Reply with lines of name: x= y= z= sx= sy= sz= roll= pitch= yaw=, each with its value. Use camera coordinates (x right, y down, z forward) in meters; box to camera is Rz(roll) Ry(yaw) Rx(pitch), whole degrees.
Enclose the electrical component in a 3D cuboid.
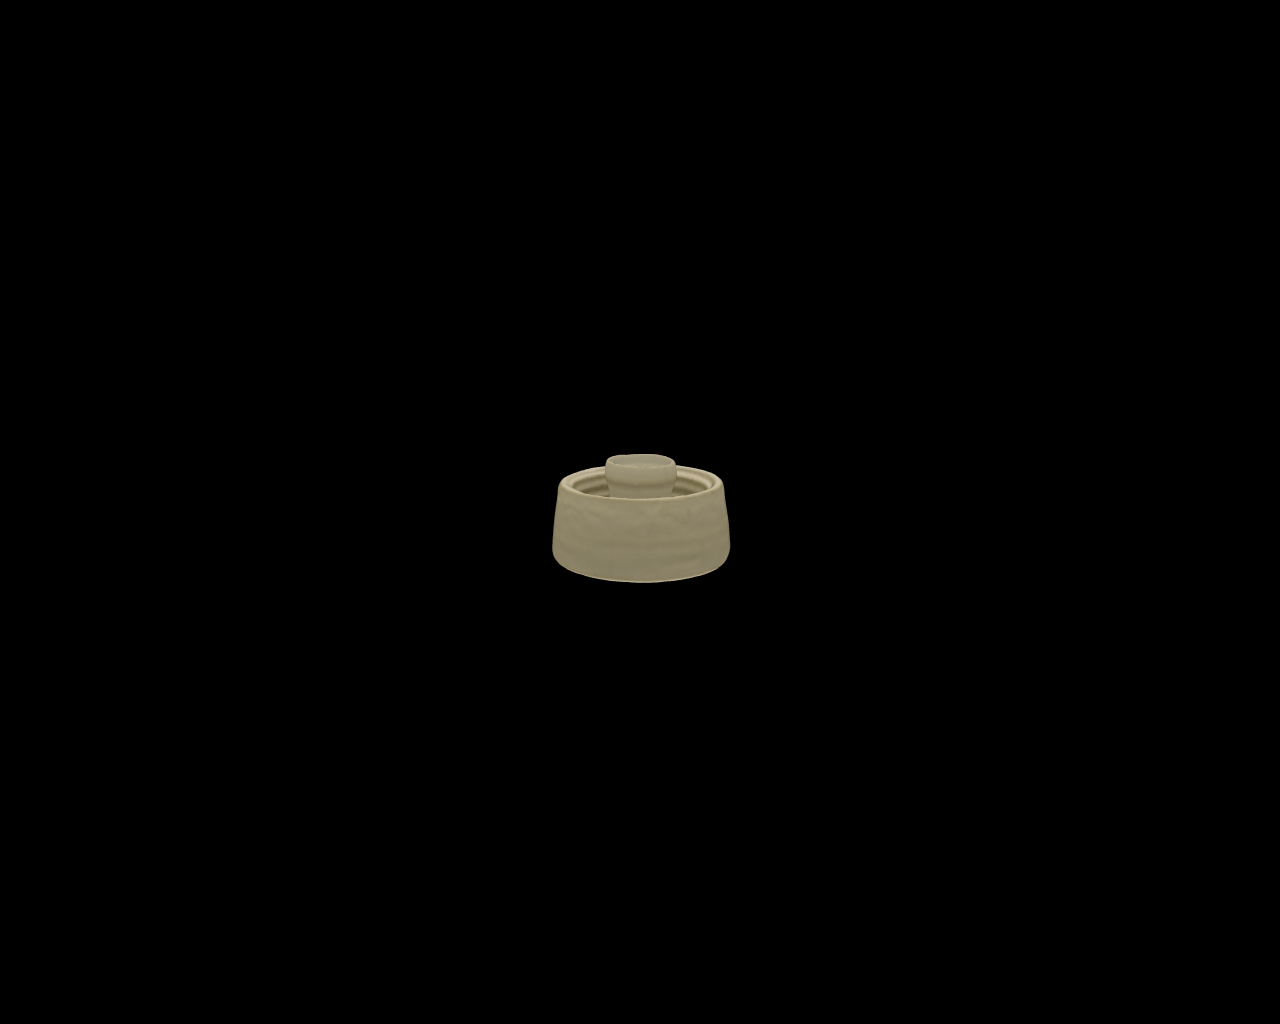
electrical component: x=0.001 y=-0.003 z=0.650 sx=0.108 sy=0.060 sz=0.108 roll=0 pitch=15 yaw=0
